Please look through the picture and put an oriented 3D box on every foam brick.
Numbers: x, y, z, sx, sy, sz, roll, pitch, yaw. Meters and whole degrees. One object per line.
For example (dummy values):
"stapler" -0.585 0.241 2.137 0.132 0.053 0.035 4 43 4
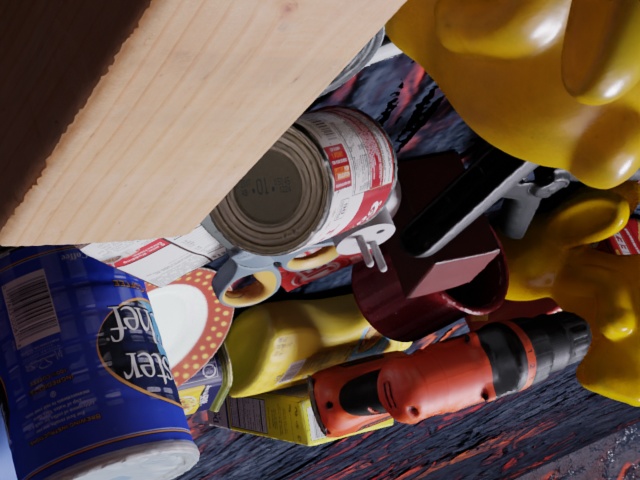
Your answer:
"foam brick" 0.074 -0.010 0.701 0.051 0.078 0.053 -10 157 -24

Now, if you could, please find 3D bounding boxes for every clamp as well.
"clamp" 0.149 -0.044 0.744 0.120 0.039 0.171 -38 148 27
"clamp" 0.136 -0.082 0.611 0.209 0.036 0.164 -26 147 -13

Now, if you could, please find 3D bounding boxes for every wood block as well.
"wood block" -0.049 -0.086 0.370 0.090 0.091 0.206 -4 154 -38

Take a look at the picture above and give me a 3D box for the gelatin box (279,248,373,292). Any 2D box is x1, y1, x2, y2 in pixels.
"gelatin box" -0.005 0.001 0.722 0.073 0.030 0.089 -22 159 6

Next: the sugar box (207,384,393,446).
"sugar box" -0.024 0.150 0.967 0.093 0.048 0.177 -7 178 -33

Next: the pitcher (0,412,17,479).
"pitcher" -0.248 0.136 0.693 0.149 0.145 0.242 -4 169 20

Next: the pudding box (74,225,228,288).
"pudding box" -0.080 -0.016 0.596 0.090 0.039 0.113 -27 162 9

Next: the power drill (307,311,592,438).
"power drill" 0.090 0.101 0.813 0.184 0.057 0.188 -11 170 -31

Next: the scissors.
"scissors" -0.026 -0.002 0.609 0.096 0.016 0.202 -22 164 -11

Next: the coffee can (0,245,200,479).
"coffee can" -0.140 0.078 0.629 0.102 0.140 0.103 -18 160 -7

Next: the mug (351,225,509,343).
"mug" 0.086 0.025 0.788 0.117 0.093 0.082 0 156 -41

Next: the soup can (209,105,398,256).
"soup can" -0.008 -0.032 0.537 0.069 0.068 0.102 -30 178 23

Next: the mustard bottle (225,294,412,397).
"mustard bottle" 0.013 0.083 0.907 0.191 0.058 0.096 -5 142 -37

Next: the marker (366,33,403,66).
"marker" 0.039 -0.100 0.522 0.121 0.020 0.020 -20 160 -1

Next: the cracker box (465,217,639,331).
"cracker box" 0.259 0.045 1.031 0.164 0.072 0.213 -36 154 33

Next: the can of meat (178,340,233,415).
"can of meat" -0.123 0.110 0.850 0.083 0.057 0.102 -11 158 -20

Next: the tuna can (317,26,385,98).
"tuna can" -0.015 -0.092 0.468 0.086 0.034 0.086 -18 160 -7
